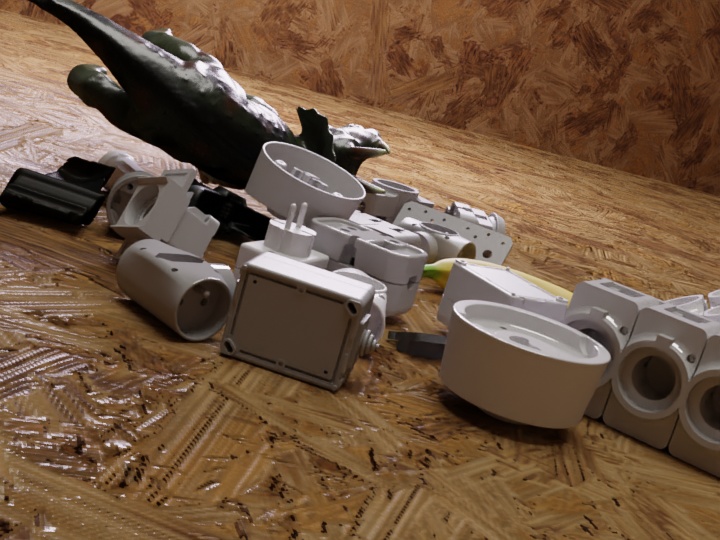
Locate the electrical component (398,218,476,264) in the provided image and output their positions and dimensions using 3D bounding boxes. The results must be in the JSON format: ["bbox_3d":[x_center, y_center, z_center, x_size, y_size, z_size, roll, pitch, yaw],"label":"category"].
[{"bbox_3d":[0.064,-0.021,1.078,0.077,0.044,0.079,24,15,31],"label":"electrical component"}]

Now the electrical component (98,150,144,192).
[{"bbox_3d":[-0.223,-0.087,1.018,0.040,0.040,0.046,4,23,-44],"label":"electrical component"}]

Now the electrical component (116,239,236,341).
[{"bbox_3d":[-0.110,0.013,0.720,0.079,0.043,0.077,4,18,-44],"label":"electrical component"}]

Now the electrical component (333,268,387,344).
[{"bbox_3d":[-0.024,0.024,0.779,0.079,0.044,0.077,14,13,-7],"label":"electrical component"}]

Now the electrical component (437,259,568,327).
[{"bbox_3d":[0.108,0.034,0.863,0.062,0.061,0.096,8,16,-34],"label":"electrical component"}]

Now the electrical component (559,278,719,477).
[{"bbox_3d":[0.214,0.074,0.760,0.150,0.089,0.062,24,15,31],"label":"electrical component"}]

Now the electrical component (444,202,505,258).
[{"bbox_3d":[0.127,-0.040,1.208,0.057,0.058,0.078,13,23,-13],"label":"electrical component"}]

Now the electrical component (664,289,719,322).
[{"bbox_3d":[0.289,0.057,0.881,0.105,0.060,0.186,-15,2,21],"label":"electrical component"}]

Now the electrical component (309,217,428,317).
[{"bbox_3d":[0.000,0.000,0.875,0.095,0.059,0.054,23,14,27],"label":"electrical component"}]

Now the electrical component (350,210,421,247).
[{"bbox_3d":[0.000,-0.022,0.991,0.089,0.050,0.056,23,15,29],"label":"electrical component"}]

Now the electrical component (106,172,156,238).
[{"bbox_3d":[-0.183,-0.055,0.896,0.055,0.055,0.047,13,10,-15],"label":"electrical component"}]

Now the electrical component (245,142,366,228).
[{"bbox_3d":[-0.049,-0.070,0.938,0.099,0.064,0.099,29,5,-3],"label":"electrical component"}]

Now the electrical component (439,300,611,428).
[{"bbox_3d":[0.105,0.068,0.716,0.108,0.060,0.108,16,13,-4],"label":"electrical component"}]

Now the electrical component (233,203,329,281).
[{"bbox_3d":[-0.057,-0.015,0.831,0.047,0.076,0.066,21,14,21],"label":"electrical component"}]

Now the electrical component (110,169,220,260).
[{"bbox_3d":[-0.145,-0.035,0.815,0.042,0.081,0.064,5,-27,47],"label":"electrical component"}]

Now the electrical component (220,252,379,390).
[{"bbox_3d":[-0.032,0.033,0.693,0.096,0.061,0.061,18,13,7],"label":"electrical component"}]

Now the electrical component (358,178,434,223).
[{"bbox_3d":[0.033,-0.069,1.219,0.089,0.055,0.050,6,16,-38],"label":"electrical component"}]
